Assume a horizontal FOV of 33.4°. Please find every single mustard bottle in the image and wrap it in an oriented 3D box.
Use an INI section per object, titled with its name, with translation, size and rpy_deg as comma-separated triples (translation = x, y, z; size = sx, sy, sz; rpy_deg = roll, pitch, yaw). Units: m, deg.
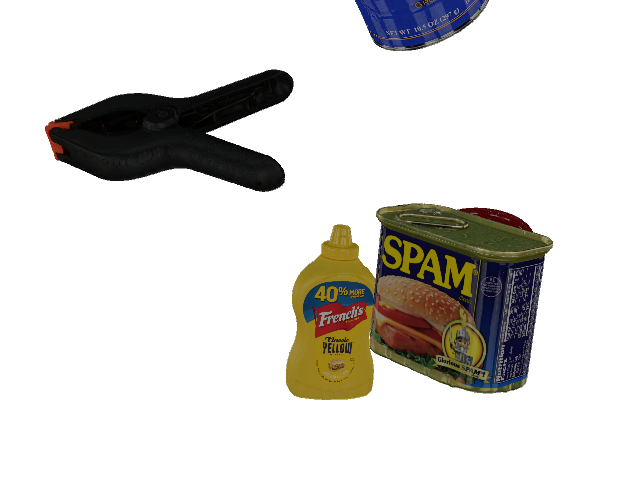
[mustard bottle]
translation = 0.016, 0.077, 1.172
size = 0.096, 0.192, 0.058
rpy_deg = 2, 14, -12

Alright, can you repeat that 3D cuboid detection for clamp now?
[clamp]
translation = -0.097, -0.079, 0.729
size = 0.171, 0.039, 0.120
rpy_deg = 5, 37, 10

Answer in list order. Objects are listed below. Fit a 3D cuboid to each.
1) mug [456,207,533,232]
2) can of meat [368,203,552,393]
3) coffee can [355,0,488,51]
[mug]
translation = 0.147, 0.034, 0.942
size = 0.093, 0.081, 0.117
rpy_deg = -19, 35, -26
[can of meat]
translation = 0.075, 0.032, 0.607
size = 0.057, 0.084, 0.102
rpy_deg = -9, 20, -41
[coffee can]
translation = 0.059, -0.231, 0.809
size = 0.103, 0.102, 0.140
rpy_deg = 0, -43, 34
